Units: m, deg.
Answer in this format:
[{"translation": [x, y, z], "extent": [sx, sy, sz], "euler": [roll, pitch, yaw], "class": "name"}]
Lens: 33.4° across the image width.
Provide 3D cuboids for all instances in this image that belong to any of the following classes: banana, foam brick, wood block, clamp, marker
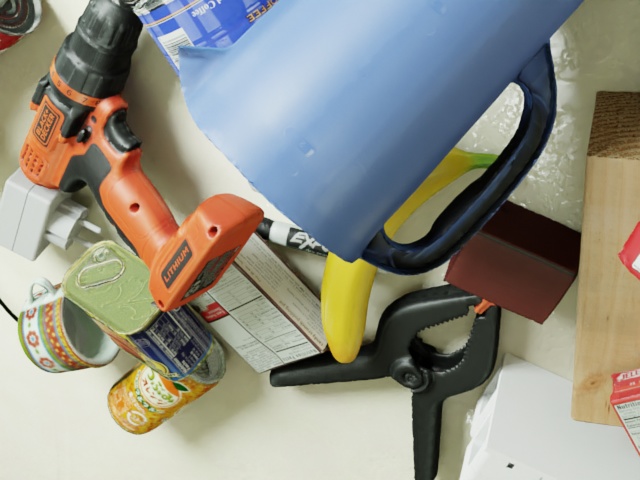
[{"translation": [0.045, 0.002, 0.757], "extent": [0.069, 0.037, 0.198], "euler": [37, 114, 4], "class": "banana"}, {"translation": [0.135, 0.012, 0.742], "extent": [0.078, 0.053, 0.051], "euler": [24, 127, 3], "class": "foam brick"}, {"translation": [0.216, 0.017, 0.694], "extent": [0.090, 0.090, 0.206], "euler": [4, 124, 16], "class": "wood block"}, {"translation": [0.063, 0.095, 0.832], "extent": [0.164, 0.036, 0.210], "euler": [30, 127, -2], "class": "clamp"}, {"translation": [-0.005, 0.001, 0.803], "extent": [0.121, 0.020, 0.020], "euler": [15, 126, 9], "class": "marker"}]

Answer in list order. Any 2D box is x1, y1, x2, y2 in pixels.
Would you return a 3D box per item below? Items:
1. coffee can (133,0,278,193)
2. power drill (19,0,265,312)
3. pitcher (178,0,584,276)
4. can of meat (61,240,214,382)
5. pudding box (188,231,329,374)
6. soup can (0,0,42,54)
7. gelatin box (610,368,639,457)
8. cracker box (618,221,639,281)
[{"translation": [-0.037, -0.115, 0.682], "extent": [0.103, 0.102, 0.140], "euler": [-21, 114, 29], "class": "coffee can"}, {"translation": [-0.124, -0.058, 0.744], "extent": [0.188, 0.057, 0.185], "euler": [49, 133, 13], "class": "power drill"}, {"translation": [0.058, -0.107, 0.576], "extent": [0.243, 0.145, 0.149], "euler": [-45, 147, 6], "class": "pitcher"}, {"translation": [-0.140, 0.057, 0.834], "extent": [0.102, 0.057, 0.084], "euler": [27, 159, 38], "class": "can of meat"}, {"translation": [-0.051, 0.048, 0.825], "extent": [0.113, 0.039, 0.090], "euler": [46, 141, -16], "class": "pudding box"}, {"translation": [-0.255, -0.152, 0.753], "extent": [0.102, 0.068, 0.068], "euler": [-25, 112, 32], "class": "soup can"}, {"translation": [0.235, 0.116, 0.679], "extent": [0.073, 0.030, 0.089], "euler": [-19, 116, 28], "class": "gelatin box"}, {"translation": [0.282, -0.043, 0.567], "extent": [0.164, 0.072, 0.214], "euler": [18, 110, -31], "class": "cracker box"}]
